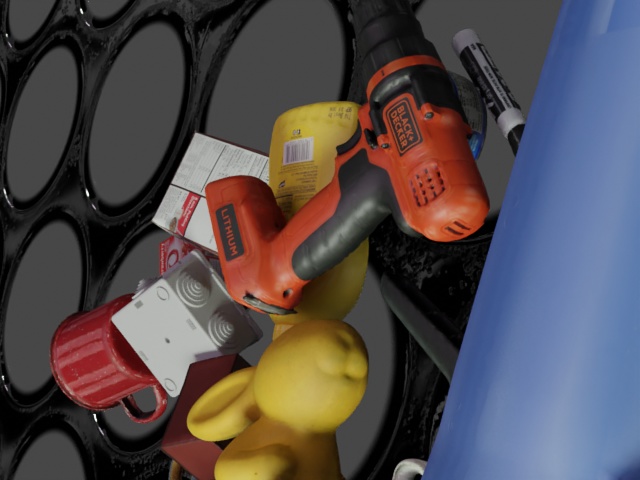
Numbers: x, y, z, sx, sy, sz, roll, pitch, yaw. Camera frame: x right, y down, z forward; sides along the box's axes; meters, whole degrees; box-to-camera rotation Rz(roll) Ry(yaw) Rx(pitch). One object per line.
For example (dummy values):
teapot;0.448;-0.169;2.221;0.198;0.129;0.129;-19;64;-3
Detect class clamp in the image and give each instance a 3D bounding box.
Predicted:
clamp;0.112;0.076;0.604;0.165;0.036;0.210;-38;52;39

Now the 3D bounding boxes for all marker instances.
marker;0.113;-0.089;0.674;0.020;0.020;0.121;-49;44;31

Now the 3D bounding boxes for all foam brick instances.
foam brick;-0.074;0.132;0.790;0.051;0.053;0.078;-19;38;34

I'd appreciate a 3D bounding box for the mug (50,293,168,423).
mug;-0.171;0.106;0.938;0.082;0.093;0.117;-26;89;41

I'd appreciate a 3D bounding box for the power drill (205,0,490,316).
power drill;0.009;-0.050;0.688;0.188;0.057;0.184;-35;54;30

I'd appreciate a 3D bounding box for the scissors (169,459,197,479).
scissors;-0.082;0.206;0.778;0.096;0.016;0.201;-33;33;20

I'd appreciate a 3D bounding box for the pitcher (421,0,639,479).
pitcher;0.132;0.013;0.473;0.149;0.144;0.243;12;88;44

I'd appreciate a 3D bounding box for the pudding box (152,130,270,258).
pudding box;-0.075;-0.032;0.862;0.114;0.039;0.090;22;84;40

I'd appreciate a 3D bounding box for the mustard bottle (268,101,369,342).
mustard bottle;-0.005;0.001;0.766;0.096;0.058;0.191;-4;74;47

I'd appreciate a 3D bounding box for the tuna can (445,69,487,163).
tuna can;0.071;-0.073;0.712;0.086;0.033;0.086;-23;61;48

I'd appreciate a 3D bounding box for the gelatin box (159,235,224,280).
gelatin box;-0.109;0.033;0.917;0.073;0.030;0.089;-29;56;45
